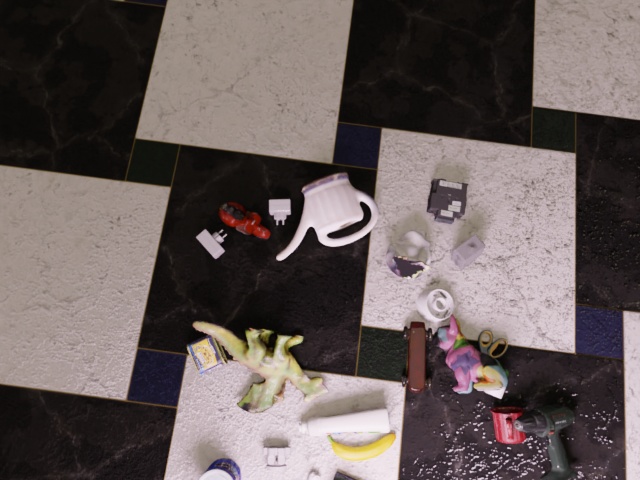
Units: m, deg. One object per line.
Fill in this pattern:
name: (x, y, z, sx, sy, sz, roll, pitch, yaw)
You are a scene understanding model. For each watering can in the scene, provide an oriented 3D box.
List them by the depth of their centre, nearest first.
watering can: (0.005, -0.080, 1.583, 0.348, 0.103, 0.227, -19, 77, -7)

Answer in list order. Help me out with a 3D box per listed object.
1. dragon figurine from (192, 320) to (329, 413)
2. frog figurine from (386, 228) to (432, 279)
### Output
dragon figurine: (-0.173, 0.370, 1.458, 0.410, 0.121, 0.244, 10, 84, -7)
frog figurine: (0.273, 0.036, 1.579, 0.137, 0.120, 0.163, 5, 41, 8)
